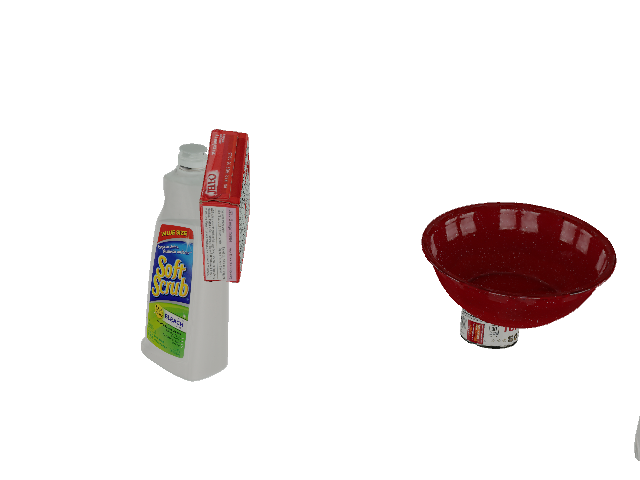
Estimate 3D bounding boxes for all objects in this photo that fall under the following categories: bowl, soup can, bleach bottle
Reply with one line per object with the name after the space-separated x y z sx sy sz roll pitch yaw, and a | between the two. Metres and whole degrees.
0.164 0.027 0.904 0.162 0.055 0.162 1 29 -1 | bowl
0.194 0.063 1.203 0.068 0.102 0.068 2 19 -1 | soup can
-0.141 0.018 1.124 0.103 0.251 0.067 25 32 38 | bleach bottle

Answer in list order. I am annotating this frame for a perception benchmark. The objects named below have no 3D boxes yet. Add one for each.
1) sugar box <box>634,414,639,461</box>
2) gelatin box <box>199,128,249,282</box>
0.299 0.147 0.718 0.048 0.093 0.176 -15 29 -37 | sugar box
-0.070 -0.024 0.779 0.030 0.073 0.089 4 -41 0 | gelatin box
